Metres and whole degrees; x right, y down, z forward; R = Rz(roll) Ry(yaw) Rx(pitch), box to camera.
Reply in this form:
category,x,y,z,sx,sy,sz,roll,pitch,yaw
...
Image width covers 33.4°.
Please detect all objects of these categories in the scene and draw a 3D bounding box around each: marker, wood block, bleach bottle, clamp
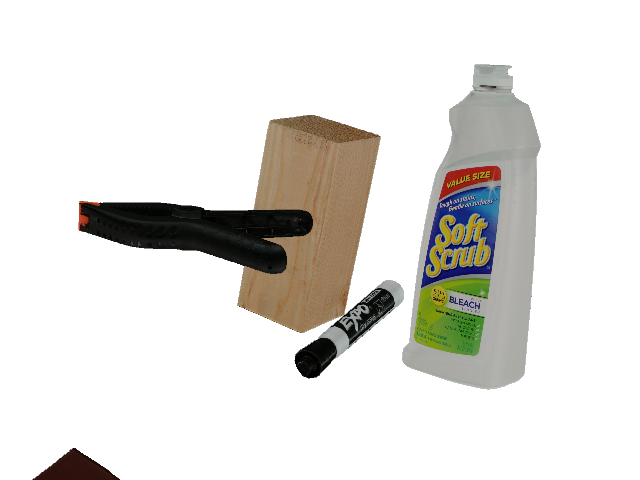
category,x,y,z,sx,sy,sz,roll,pitch,yaw
marker,0.019,0.055,0.672,0.020,0.020,0.120,0,19,31
wood block,-0.014,-0.021,1.134,0.090,0.206,0.090,21,20,27
bleach bottle,0.123,-0.014,0.855,0.103,0.251,0.067,13,16,41
clamp,-0.112,-0.008,0.936,0.210,0.036,0.164,5,12,0

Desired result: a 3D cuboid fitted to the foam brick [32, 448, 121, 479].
category,x,y,z,sx,sy,sz,roll,pitch,yaw
foam brick,-0.094,0.137,0.452,0.078,0.051,0.052,25,45,32
